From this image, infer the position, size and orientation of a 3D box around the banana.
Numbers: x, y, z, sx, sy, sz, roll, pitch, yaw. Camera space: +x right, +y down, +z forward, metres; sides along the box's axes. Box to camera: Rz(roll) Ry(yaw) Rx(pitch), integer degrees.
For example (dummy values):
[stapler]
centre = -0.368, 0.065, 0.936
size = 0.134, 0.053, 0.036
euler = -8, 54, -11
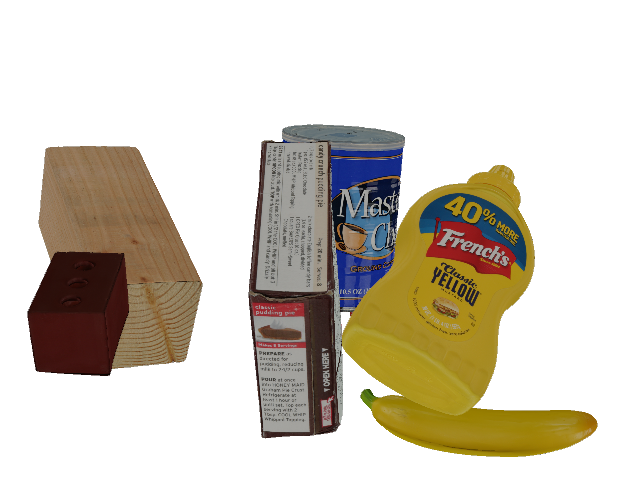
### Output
[banana]
centre = 0.127, 0.148, 0.870
size = 0.198, 0.037, 0.069
euler = 7, 28, 7

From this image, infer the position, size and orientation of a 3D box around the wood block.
[wood block]
centre = -0.182, 0.009, 0.941
size = 0.090, 0.091, 0.206
euler = -3, 37, -26

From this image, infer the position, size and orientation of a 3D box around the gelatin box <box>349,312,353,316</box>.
[gelatin box]
centre = 0.072, 0.058, 1.335
size = 0.073, 0.089, 0.030
euler = 9, 31, 24

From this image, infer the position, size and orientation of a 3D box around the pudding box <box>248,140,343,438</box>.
[pudding box]
centre = -0.011, 0.020, 0.495
size = 0.039, 0.090, 0.113
euler = -3, 39, 0

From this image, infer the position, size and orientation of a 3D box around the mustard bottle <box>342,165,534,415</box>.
[mustard bottle]
centre = 0.094, 0.018, 0.724
size = 0.096, 0.191, 0.058
euler = 30, -36, 1

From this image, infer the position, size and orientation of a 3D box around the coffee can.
[coffee can]
centre = 0.015, -0.021, 0.900
size = 0.103, 0.140, 0.103
euler = 3, 13, -1

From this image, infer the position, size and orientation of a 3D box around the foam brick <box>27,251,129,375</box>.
[foam brick]
centre = -0.166, 0.050, 0.741
size = 0.053, 0.051, 0.078
euler = 2, 31, 0
